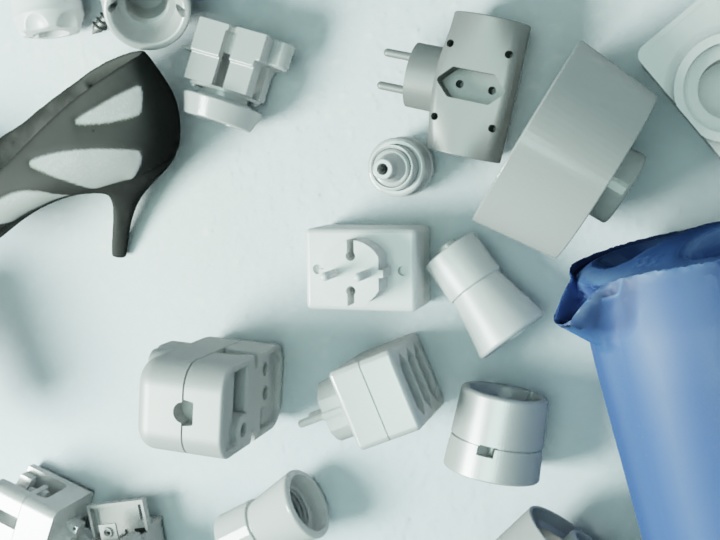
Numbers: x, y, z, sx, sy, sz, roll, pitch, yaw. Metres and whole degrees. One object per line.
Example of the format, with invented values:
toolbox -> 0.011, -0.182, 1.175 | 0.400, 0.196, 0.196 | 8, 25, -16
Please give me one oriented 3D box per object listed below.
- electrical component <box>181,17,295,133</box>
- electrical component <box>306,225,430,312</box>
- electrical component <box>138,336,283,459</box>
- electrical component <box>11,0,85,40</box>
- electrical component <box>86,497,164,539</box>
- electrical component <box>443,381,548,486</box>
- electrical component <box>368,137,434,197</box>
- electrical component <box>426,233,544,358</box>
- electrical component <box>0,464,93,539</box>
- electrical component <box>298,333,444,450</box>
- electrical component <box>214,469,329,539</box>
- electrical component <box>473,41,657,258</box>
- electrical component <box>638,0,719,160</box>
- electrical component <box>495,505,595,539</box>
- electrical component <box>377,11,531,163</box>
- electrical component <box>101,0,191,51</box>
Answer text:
electrical component -> -0.077, -0.114, 0.640 | 0.066, 0.048, 0.055 | 18, 93, 14
electrical component -> 0.000, 0.000, 0.613 | 0.066, 0.077, 0.047 | 1, 96, 16
electrical component -> -0.090, 0.073, 0.638 | 0.059, 0.095, 0.053 | 6, 98, 16
electrical component -> -0.196, -0.177, 0.669 | 0.043, 0.043, 0.062 | -7, 92, 17
electrical component -> -0.154, 0.191, 0.687 | 0.042, 0.064, 0.081 | -11, 93, 16
electrical component -> 0.079, 0.092, 0.613 | 0.055, 0.055, 0.047 | 11, 95, 15
electrical component -> 0.021, -0.058, 0.608 | 0.035, 0.061, 0.035 | 2, 97, 16
electrical component -> 0.068, 0.012, 0.614 | 0.044, 0.044, 0.065 | -38, 80, 17
electrical component -> -0.216, 0.184, 0.711 | 0.056, 0.050, 0.089 | 22, 102, 13
electrical component -> 0.000, 0.076, 0.627 | 0.077, 0.066, 0.047 | -23, 89, 17
electrical component -> -0.058, 0.157, 0.667 | 0.065, 0.044, 0.044 | -30, 87, 22
electrical component -> 0.113, -0.057, 0.561 | 0.060, 0.108, 0.108 | 31, 104, 5
electrical component -> 0.191, -0.093, 0.558 | 0.050, 0.056, 0.089 | -40, 84, 16
electrical component -> 0.113, 0.180, 0.592 | 0.099, 0.099, 0.064 | 39, 99, 9
electrical component -> 0.049, -0.106, 0.605 | 0.079, 0.043, 0.077 | 14, 100, 15
electrical component -> -0.127, -0.162, 0.635 | 0.055, 0.047, 0.055 | -7, 126, -9
